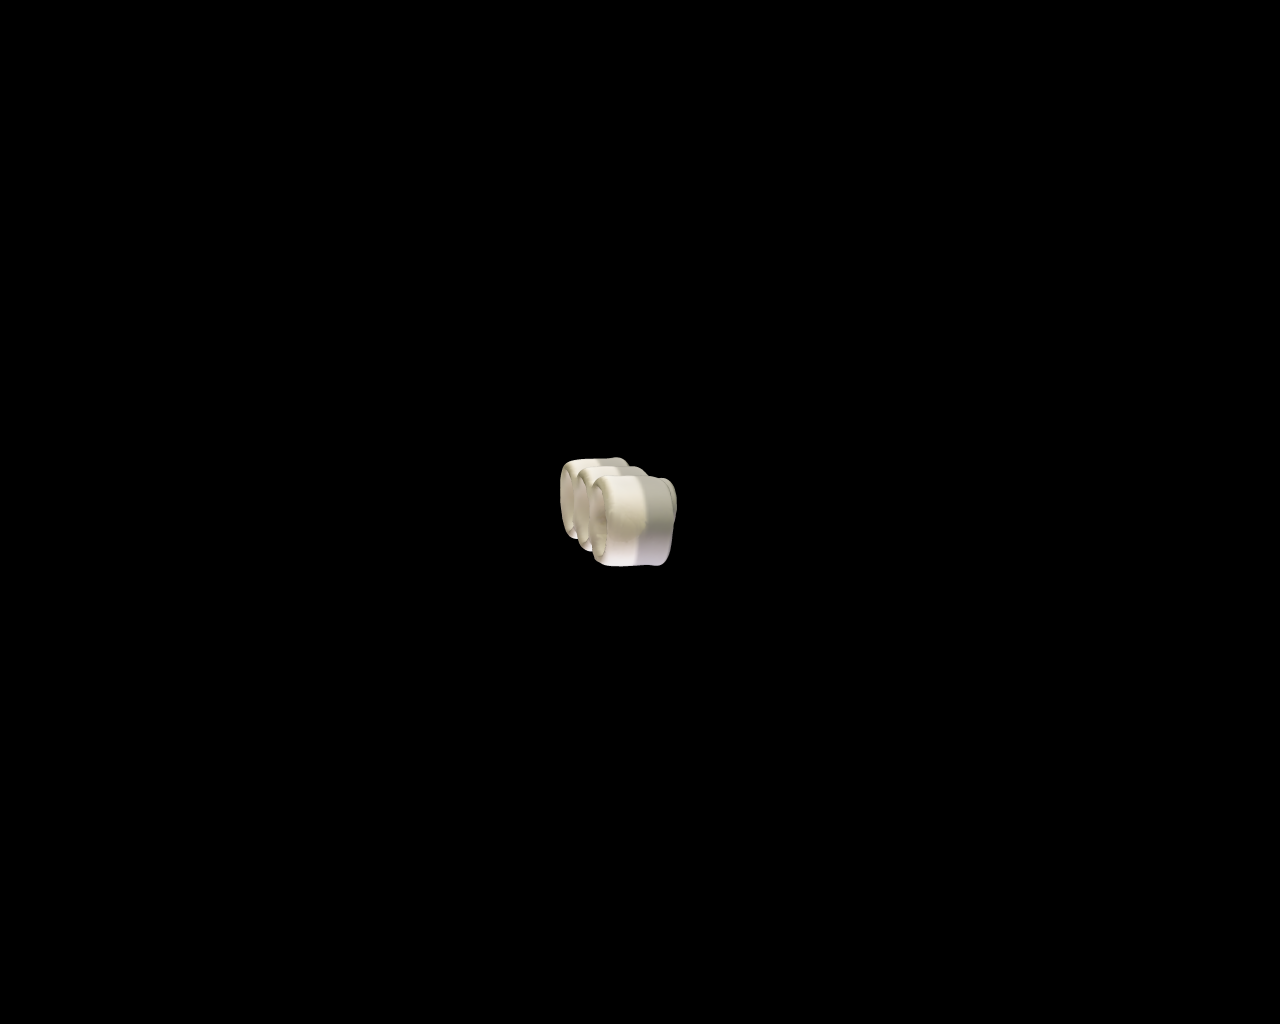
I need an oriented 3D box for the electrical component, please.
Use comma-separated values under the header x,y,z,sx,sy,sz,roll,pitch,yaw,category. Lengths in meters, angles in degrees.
x,y,z,sx,sy,sz,roll,pitch,yaw,category
0.001,-0.003,0.650,0.074,0.052,0.138,-3,10,-15,electrical component
